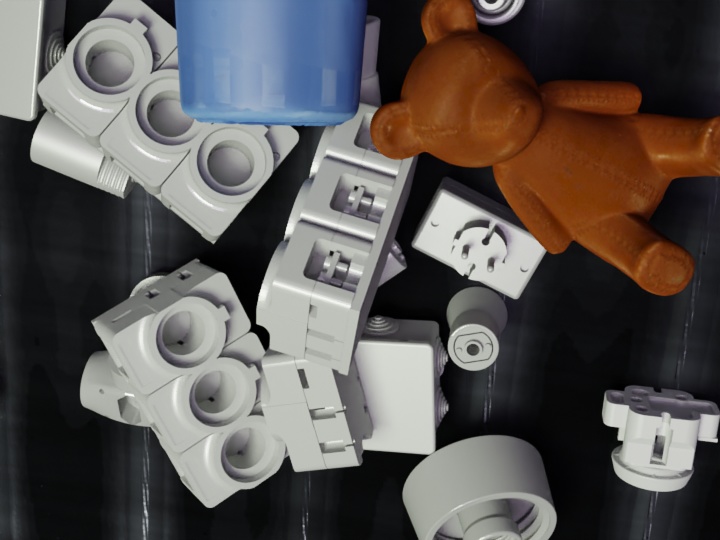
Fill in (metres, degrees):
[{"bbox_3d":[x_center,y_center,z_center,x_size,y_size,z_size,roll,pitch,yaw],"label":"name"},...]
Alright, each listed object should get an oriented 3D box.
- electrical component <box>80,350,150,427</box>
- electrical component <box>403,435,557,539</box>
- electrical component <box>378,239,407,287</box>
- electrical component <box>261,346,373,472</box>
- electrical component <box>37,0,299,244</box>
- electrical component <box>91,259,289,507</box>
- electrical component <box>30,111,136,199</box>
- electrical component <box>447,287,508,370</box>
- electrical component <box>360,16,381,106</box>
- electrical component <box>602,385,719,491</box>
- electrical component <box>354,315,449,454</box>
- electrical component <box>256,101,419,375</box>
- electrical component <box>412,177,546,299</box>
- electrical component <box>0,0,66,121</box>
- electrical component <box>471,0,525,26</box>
[{"bbox_3d":[-0.168,0.078,0.809,0.077,0.043,0.079,10,138,5],"label":"electrical component"},{"bbox_3d":[0.090,0.177,0.780,0.108,0.060,0.108,-8,133,-8],"label":"electrical component"},{"bbox_3d":[0.000,0.000,0.766,0.065,0.044,0.044,-34,101,13],"label":"electrical component"},{"bbox_3d":[-0.032,0.088,0.743,0.056,0.050,0.089,-9,110,16],"label":"electrical component"},{"bbox_3d":[-0.127,-0.100,0.720,0.150,0.062,0.089,40,81,-6],"label":"electrical component"},{"bbox_3d":[-0.111,0.082,0.769,0.089,0.062,0.150,-32,113,-20],"label":"electrical component"},{"bbox_3d":[-0.186,-0.081,0.764,0.081,0.043,0.043,22,111,0],"label":"electrical component"},{"bbox_3d":[0.081,0.043,0.755,0.044,0.065,0.044,3,110,8],"label":"electrical component"},{"bbox_3d":[-0.005,-0.133,0.720,0.044,0.044,0.065,-2,114,10],"label":"electrical component"},{"bbox_3d":[0.212,0.120,0.768,0.078,0.058,0.057,6,107,7],"label":"electrical component"},{"bbox_3d":[0.014,0.082,0.785,0.100,0.048,0.099,2,112,12],"label":"electrical component"},{"bbox_3d":[-0.012,-0.024,0.690,0.062,0.150,0.089,17,150,4],"label":"electrical component"},{"bbox_3d":[0.081,-0.016,0.729,0.083,0.075,0.047,27,111,-1],"label":"electrical component"},{"bbox_3d":[-0.254,-0.158,0.744,0.100,0.048,0.099,13,111,4],"label":"electrical component"},{"bbox_3d":[0.084,-0.176,0.679,0.043,0.062,0.043,3,110,8],"label":"electrical component"}]
